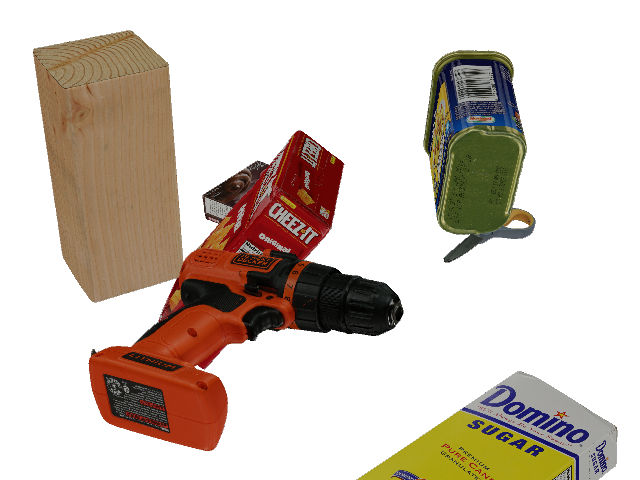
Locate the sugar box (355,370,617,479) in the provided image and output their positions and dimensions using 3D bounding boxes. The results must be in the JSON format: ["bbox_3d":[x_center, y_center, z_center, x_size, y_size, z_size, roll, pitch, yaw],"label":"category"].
[{"bbox_3d":[0.110,0.162,0.730,0.176,0.048,0.093,-31,39,-26],"label":"sugar box"}]

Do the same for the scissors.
[{"bbox_3d":[0.167,-0.017,1.197,0.201,0.016,0.096,-13,39,-45],"label":"scissors"}]

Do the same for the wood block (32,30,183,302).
[{"bbox_3d":[-0.181,-0.063,0.924,0.090,0.206,0.090,-17,36,-24],"label":"wood block"}]

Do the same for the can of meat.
[{"bbox_3d":[0.107,-0.066,0.744,0.057,0.084,0.102,1,-44,-2],"label":"can of meat"}]

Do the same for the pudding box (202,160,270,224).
[{"bbox_3d":[-0.075,-0.051,1.312,0.090,0.039,0.113,20,40,30],"label":"pudding box"}]

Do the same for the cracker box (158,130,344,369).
[{"bbox_3d":[-0.072,0.006,1.100,0.072,0.214,0.164,36,24,-12],"label":"cracker box"}]

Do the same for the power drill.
[{"bbox_3d":[-0.056,0.070,0.754,0.185,0.057,0.187,7,29,29],"label":"power drill"}]
